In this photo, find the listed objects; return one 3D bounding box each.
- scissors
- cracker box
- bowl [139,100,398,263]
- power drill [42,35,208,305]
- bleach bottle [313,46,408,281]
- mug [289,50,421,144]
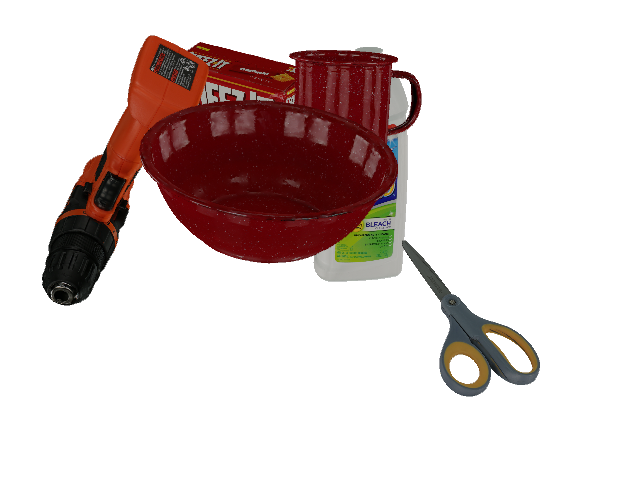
[{"bbox_3d":[0.113,0.074,0.988,0.096,0.016,0.202,-30,51,-27],"label":"scissors"},{"bbox_3d":[-0.094,-0.115,1.298,0.164,0.214,0.072,18,38,24],"label":"cracker box"},{"bbox_3d":[-0.034,-0.032,0.677,0.162,0.055,0.162,5,30,-3],"label":"bowl"},{"bbox_3d":[-0.161,-0.058,0.853,0.057,0.188,0.184,27,32,-17],"label":"power drill"},{"bbox_3d":[0.043,-0.082,1.149,0.102,0.251,0.068,-3,25,-6],"label":"bleach bottle"},{"bbox_3d":[0.030,-0.118,0.920,0.117,0.081,0.093,-2,16,-14],"label":"mug"}]
